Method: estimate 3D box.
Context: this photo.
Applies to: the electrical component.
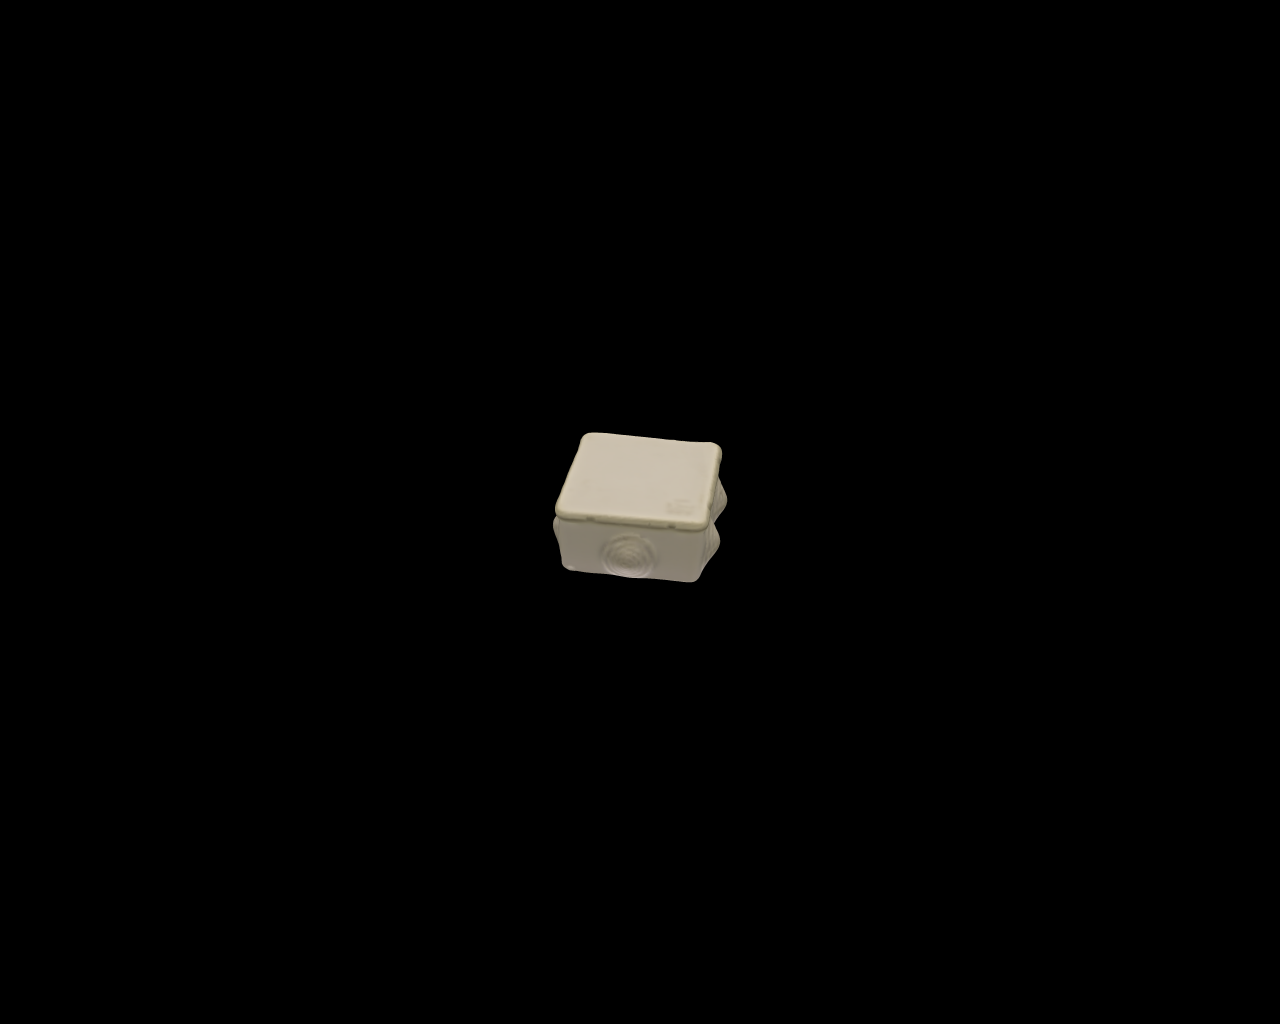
[{"bbox_3d":[0.001,-0.003,0.650,0.100,0.048,0.100,6,37,8],"label":"electrical component"}]
